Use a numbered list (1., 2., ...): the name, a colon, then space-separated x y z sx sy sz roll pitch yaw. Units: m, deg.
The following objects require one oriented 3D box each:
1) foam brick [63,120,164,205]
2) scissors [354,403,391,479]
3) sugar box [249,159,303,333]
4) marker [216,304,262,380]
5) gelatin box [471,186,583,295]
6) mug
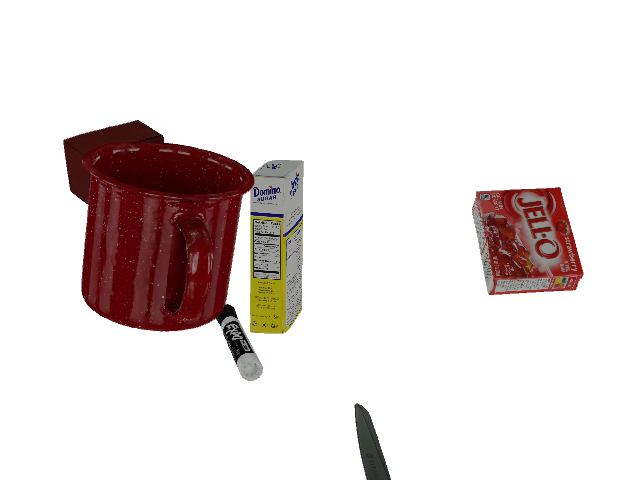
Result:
1. foam brick: -0.184 -0.070 0.964 0.078 0.053 0.051 -20 33 -27
2. scissors: 0.057 0.162 0.598 0.096 0.016 0.201 8 31 4
3. sugar box: -0.048 0.005 1.169 0.048 0.176 0.093 2 15 11
4. marker: -0.071 0.084 0.906 0.020 0.020 0.121 0 19 -16
5. gelatin box: 0.168 -0.001 0.873 0.073 0.089 0.030 -3 -33 -4
6. mug: -0.082 0.002 0.579 0.093 0.081 0.117 -1 23 -28
